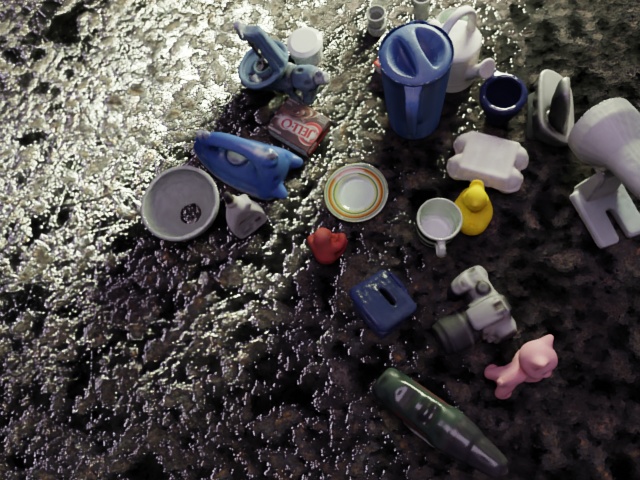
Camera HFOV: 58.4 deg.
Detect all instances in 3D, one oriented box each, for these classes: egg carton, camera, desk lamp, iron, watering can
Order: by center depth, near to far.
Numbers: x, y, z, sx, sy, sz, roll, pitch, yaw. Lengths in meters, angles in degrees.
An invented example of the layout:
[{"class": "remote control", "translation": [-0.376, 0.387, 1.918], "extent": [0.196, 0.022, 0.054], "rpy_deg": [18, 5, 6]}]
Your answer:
[{"class": "desk lamp", "translation": [0.528, -0.119, 1.021], "extent": [0.118, 0.214, 0.203], "rpy_deg": [-22, 70, 1]}, {"class": "camera", "translation": [0.267, 0.136, 1.038], "extent": [0.137, 0.101, 0.143], "rpy_deg": [-28, 70, -1]}, {"class": "egg carton", "translation": [0.332, -0.154, 1.138], "extent": [0.150, 0.069, 0.107], "rpy_deg": [17, 76, 13]}, {"class": "watering can", "translation": [0.281, -0.389, 1.155], "extent": [0.172, 0.194, 0.101], "rpy_deg": [28, 78, 16]}, {"class": "iron", "translation": [-0.174, -0.179, 1.183], "extent": [0.257, 0.141, 0.119], "rpy_deg": [20, 76, 14]}]

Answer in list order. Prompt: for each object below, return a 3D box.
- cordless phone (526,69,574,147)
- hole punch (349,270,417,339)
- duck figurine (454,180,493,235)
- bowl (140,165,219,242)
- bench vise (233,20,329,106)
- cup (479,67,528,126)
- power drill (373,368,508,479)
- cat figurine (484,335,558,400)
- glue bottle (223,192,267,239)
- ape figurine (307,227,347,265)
[{"class": "cordless phone", "translation": [0.458, -0.276, 1.097], "extent": [0.094, 0.185, 0.147], "rpy_deg": [0, 72, 9]}, {"class": "hole punch", "translation": [0.118, 0.113, 1.072], "extent": [0.101, 0.091, 0.108], "rpy_deg": [-39, 71, -5]}, {"class": "duck figurine", "translation": [0.298, -0.066, 1.106], "extent": [0.077, 0.086, 0.104], "rpy_deg": [8, 74, 11]}, {"class": "bowl", "translation": [-0.282, -0.067, 1.199], "extent": [0.167, 0.075, 0.167], "rpy_deg": [-2, 72, 8]}, {"class": "bench vise", "translation": [-0.087, -0.380, 1.193], "extent": [0.207, 0.220, 0.121], "rpy_deg": [-2, 72, 8]}, {"class": "cup", "translation": [0.360, -0.286, 1.162], "extent": [0.091, 0.095, 0.117], "rpy_deg": [-19, 71, 2]}, {"class": "power drill", "translation": [0.193, 0.299, 0.939], "extent": [0.229, 0.208, 0.076], "rpy_deg": [33, 80, 17]}, {"class": "cat figurine", "translation": [0.354, 0.219, 0.989], "extent": [0.128, 0.118, 0.067], "rpy_deg": [-30, 70, -2]}, {"class": "glue bottle", "translation": [-0.158, -0.058, 1.125], "extent": [0.078, 0.173, 0.037], "rpy_deg": [-37, 71, -4]}, {"class": "ape figurine", "translation": [0.010, 0.004, 1.123], "extent": [0.077, 0.092, 0.076], "rpy_deg": [17, 76, 14]}]
